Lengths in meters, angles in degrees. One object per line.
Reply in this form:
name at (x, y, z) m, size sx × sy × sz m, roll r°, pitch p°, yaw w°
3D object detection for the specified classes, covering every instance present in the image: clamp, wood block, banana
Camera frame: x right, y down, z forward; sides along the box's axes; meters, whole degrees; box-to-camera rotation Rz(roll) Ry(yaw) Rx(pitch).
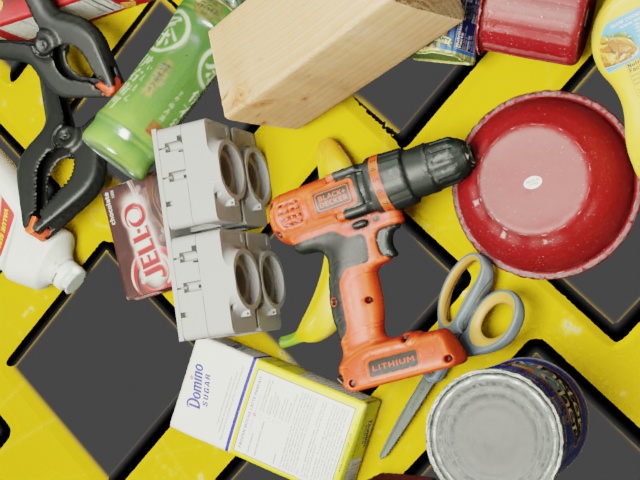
clamp at (-0.265, -0.184, 1.020) m, size 0.171 × 0.039 × 0.120 m, roll 46°, pitch 121°, yaw 5°
wood block at (0.008, -0.179, 0.892) m, size 0.207 × 0.090 × 0.091 m, roll -29°, pitch 67°, yaw 43°
clamp at (-0.229, -0.098, 1.036) m, size 0.165 × 0.036 × 0.210 m, roll 6°, pitch 73°, yaw 21°
banana at (0.010, 0.009, 0.955) m, size 0.070 × 0.037 × 0.198 m, roll 13°, pitch 93°, yaw 19°

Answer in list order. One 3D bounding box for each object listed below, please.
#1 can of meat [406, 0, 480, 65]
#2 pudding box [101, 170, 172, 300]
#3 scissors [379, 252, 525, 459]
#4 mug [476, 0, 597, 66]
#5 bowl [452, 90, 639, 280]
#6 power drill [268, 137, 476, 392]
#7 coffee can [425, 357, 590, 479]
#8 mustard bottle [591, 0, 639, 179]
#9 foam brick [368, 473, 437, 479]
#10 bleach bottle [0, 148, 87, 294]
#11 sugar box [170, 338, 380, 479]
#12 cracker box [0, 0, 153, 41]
can of meat at (0.094, -0.197, 0.910) m, size 0.102 × 0.057 × 0.084 m, roll 15°, pitch 97°, yaw 45°
pudding box at (-0.152, -0.007, 1.020) m, size 0.090 × 0.039 × 0.113 m, roll -18°, pitch 80°, yaw 21°
scissors at (0.113, 0.111, 0.905) m, size 0.096 × 0.016 × 0.202 m, roll 23°, pitch 96°, yaw 49°
mug at (0.183, -0.199, 0.876) m, size 0.081 × 0.093 × 0.117 m, roll 15°, pitch 62°, yaw 17°
bowl at (0.181, -0.048, 0.881) m, size 0.162 × 0.055 × 0.162 m, roll -1°, pitch 88°, yaw 22°
power drill at (0.061, 0.021, 0.887) m, size 0.185 × 0.057 × 0.188 m, roll -19°, pitch 80°, yaw 22°
coffee can at (0.150, 0.147, 0.837) m, size 0.103 × 0.140 × 0.103 m, roll -1°, pitch 87°, yaw 22°
mustard bottle at (0.270, -0.148, 0.847) m, size 0.096 × 0.058 × 0.191 m, roll -23°, pitch 79°, yaw 29°
foam brick at (0.066, 0.243, 0.914) m, size 0.051 × 0.053 × 0.078 m, roll 4°, pitch 88°, yaw 22°
bleach bottle at (-0.329, -0.039, 1.081) m, size 0.251 × 0.068 × 0.103 m, roll 38°, pitch 102°, yaw 17°
sugar box at (-0.042, 0.157, 0.966) m, size 0.176 × 0.048 × 0.093 m, roll 20°, pitch 95°, yaw 25°
cracker box at (-0.257, -0.302, 1.058) m, size 0.214 × 0.072 × 0.164 m, roll -13°, pitch 84°, yaw 20°
